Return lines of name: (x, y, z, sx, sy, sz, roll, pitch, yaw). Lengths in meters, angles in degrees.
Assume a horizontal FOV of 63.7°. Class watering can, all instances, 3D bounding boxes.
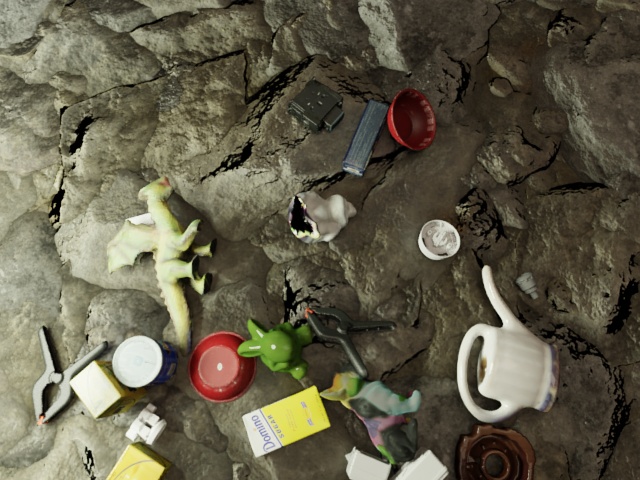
watering can: (0.438, 0.245, 1.177, 0.224, 0.102, 0.352, 15, 74, 2)

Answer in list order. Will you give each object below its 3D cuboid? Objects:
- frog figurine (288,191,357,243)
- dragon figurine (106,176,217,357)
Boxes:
frog figurine: (0.004, -0.064, 1.278, 0.161, 0.120, 0.139, -20, 62, -44)
dragon figurine: (-0.384, 0.052, 1.214, 0.243, 0.122, 0.412, 9, 86, 8)
